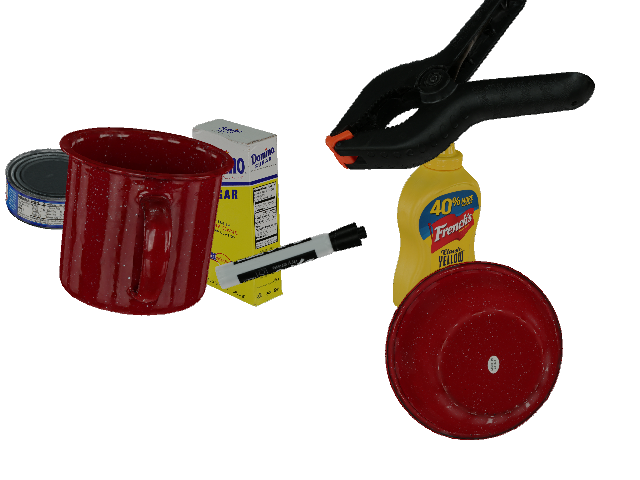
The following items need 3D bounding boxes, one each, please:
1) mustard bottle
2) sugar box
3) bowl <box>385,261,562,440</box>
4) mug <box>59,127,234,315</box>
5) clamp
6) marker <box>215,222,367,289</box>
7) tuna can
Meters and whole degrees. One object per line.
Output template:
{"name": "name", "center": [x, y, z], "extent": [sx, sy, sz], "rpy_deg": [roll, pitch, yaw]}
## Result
{"name": "mustard bottle", "center": [0.125, -0.021, 1.126], "extent": [0.096, 0.192, 0.058], "rpy_deg": [-12, 25, -28]}
{"name": "sugar box", "center": [-0.086, -0.029, 1.097], "extent": [0.048, 0.176, 0.093], "rpy_deg": [-24, 30, -38]}
{"name": "bowl", "center": [0.140, 0.101, 0.919], "extent": [0.162, 0.162, 0.055], "rpy_deg": [0, 6, -7]}
{"name": "mug", "center": [-0.095, -0.006, 0.573], "extent": [0.093, 0.081, 0.117], "rpy_deg": [3, 19, -20]}
{"name": "clamp", "center": [0.088, -0.091, 0.687], "extent": [0.039, 0.171, 0.120], "rpy_deg": [48, 8, -41]}
{"name": "marker", "center": [-0.022, 0.011, 0.833], "extent": [0.121, 0.020, 0.020], "rpy_deg": [-18, -1, 4]}
{"name": "tuna can", "center": [-0.233, -0.045, 0.939], "extent": [0.086, 0.034, 0.086], "rpy_deg": [8, 32, -5]}
